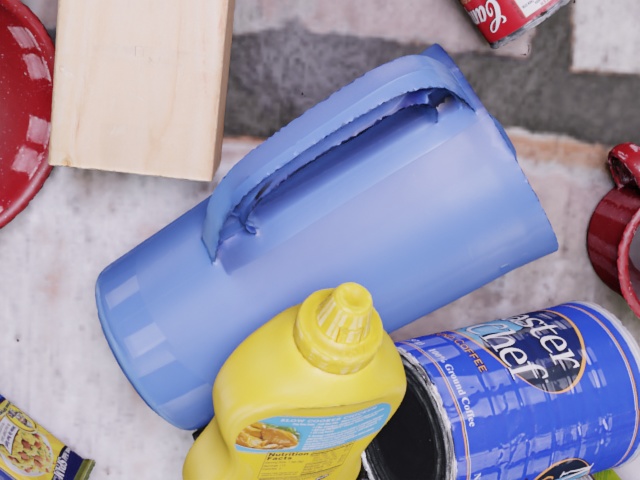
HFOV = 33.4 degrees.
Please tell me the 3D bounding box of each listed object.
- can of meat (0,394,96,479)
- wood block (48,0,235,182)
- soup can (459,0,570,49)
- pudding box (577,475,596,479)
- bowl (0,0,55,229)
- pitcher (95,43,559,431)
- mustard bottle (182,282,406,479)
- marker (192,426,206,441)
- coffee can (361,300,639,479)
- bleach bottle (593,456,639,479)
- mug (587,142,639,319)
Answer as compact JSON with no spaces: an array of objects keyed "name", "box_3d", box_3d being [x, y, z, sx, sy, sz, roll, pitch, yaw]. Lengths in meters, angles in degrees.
[{"name":"can of meat","box_3d":[-0.187,0.139,0.626,0.084,0.102,0.057,40,96,-8]},{"name":"wood block","box_3d":[-0.091,-0.144,0.586,0.090,0.091,0.206,6,100,-4]},{"name":"soup can","box_3d":[0.097,-0.170,0.605,0.068,0.068,0.102,-36,100,3]},{"name":"pudding box","box_3d":[0.115,0.167,0.656,0.113,0.090,0.039,-11,99,-1]},{"name":"bowl","box_3d":[-0.224,-0.074,0.586,0.161,0.055,0.162,-20,123,-34]},{"name":"pitcher","box_3d":[-0.004,0.001,0.594,0.243,0.145,0.149,-30,105,5]},{"name":"mustard bottle","box_3d":[-0.009,0.084,0.541,0.096,0.058,0.192,-2,144,-20]},{"name":"marker","box_3d":[-0.026,0.096,0.670,0.121,0.020,0.020,-29,101,2]},{"name":"coffee can","box_3d":[0.103,0.097,0.611,0.140,0.103,0.103,-9,102,-27]},{"name":"bleach bottle","box_3d":[0.213,0.178,0.581,0.068,0.251,0.102,-7,100,-3]},{"name":"mug","box_3d":[0.203,-0.006,0.634,0.093,0.081,0.117,-33,100,2]}]
